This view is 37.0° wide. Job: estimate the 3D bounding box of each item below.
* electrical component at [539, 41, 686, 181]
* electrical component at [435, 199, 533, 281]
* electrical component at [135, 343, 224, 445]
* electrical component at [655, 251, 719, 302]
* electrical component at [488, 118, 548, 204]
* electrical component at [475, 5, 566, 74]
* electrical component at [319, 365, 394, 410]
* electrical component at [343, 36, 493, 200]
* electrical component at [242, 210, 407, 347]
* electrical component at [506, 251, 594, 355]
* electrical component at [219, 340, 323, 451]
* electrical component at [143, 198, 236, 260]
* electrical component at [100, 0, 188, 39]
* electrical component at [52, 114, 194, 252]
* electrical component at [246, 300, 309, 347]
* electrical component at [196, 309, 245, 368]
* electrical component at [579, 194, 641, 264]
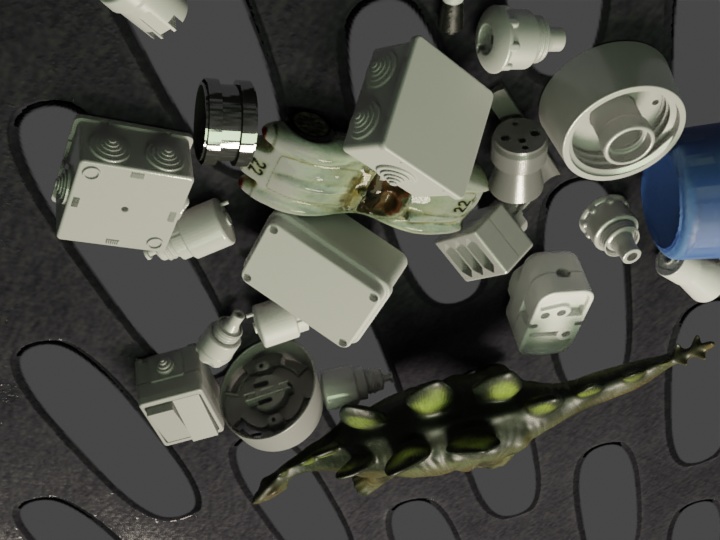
[{"bbox_3d":[0.200,-0.117,0.840,0.108,0.060,0.108,-9,141,-7],"label":"electrical component"},{"bbox_3d":[0.116,-0.035,0.914,0.047,0.077,0.066,50,156,-12],"label":"electrical component"},{"bbox_3d":[-0.170,0.117,1.009,0.062,0.061,0.096,-15,141,1],"label":"electrical component"},{"bbox_3d":[0.316,0.000,1.033,0.065,0.044,0.044,25,127,-32],"label":"electrical component"},{"bbox_3d":[0.125,-0.086,0.851,0.045,0.045,0.055,-10,140,-5],"label":"electrical component"},{"bbox_3d":[0.117,-0.165,0.770,0.062,0.048,0.048,-5,141,-22],"label":"electrical component"},{"bbox_3d":[-0.006,0.114,1.072,0.078,0.040,0.040,-11,141,-5],"label":"electrical component"},{"bbox_3d":[0.042,-0.107,0.776,0.100,0.099,0.048,29,162,-39],"label":"electrical component"},{"bbox_3d":[-0.030,-0.001,0.868,0.113,0.057,0.078,34,130,1],"label":"electrical component"},{"bbox_3d":[0.175,0.028,1.008,0.054,0.059,0.095,-3,140,-14],"label":"electrical component"},{"bbox_3d":[-0.083,0.119,1.011,0.099,0.099,0.064,-16,147,3],"label":"electrical component"},{"bbox_3d":[-0.136,-0.028,0.860,0.078,0.040,0.040,-22,141,9],"label":"electrical component"},{"bbox_3d":[-0.138,-0.174,0.685,0.040,0.040,0.046,-29,144,18],"label":"electrical component"},{"bbox_3d":[-0.176,-0.061,0.800,0.100,0.048,0.099,7,137,-25],"label":"electrical component"},{"bbox_3d":[-0.061,0.041,0.967,0.078,0.040,0.040,-18,142,-9],"label":"electrical component"},{"bbox_3d":[-0.123,0.059,0.975,0.035,0.035,0.061,14,131,-30],"label":"electrical component"},{"bbox_3d":[0.225,-0.033,0.946,0.048,0.062,0.048,-12,137,-12],"label":"electrical component"}]
